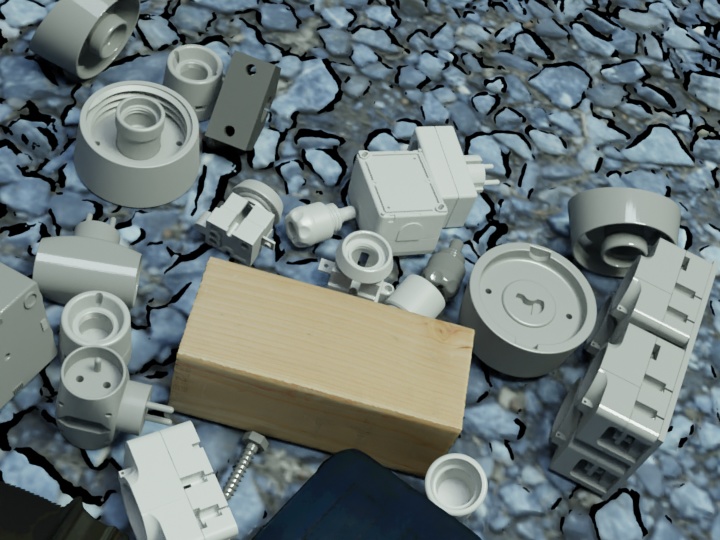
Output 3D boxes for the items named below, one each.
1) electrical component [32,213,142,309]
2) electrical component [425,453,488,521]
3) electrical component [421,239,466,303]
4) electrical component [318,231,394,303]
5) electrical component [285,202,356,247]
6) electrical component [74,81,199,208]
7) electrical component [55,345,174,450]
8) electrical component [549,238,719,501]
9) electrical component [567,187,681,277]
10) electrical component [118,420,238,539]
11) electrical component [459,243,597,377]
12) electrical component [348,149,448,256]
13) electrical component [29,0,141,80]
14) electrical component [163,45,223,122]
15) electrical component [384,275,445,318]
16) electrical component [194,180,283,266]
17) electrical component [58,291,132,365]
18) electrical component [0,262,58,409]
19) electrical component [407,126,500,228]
[{"bbox_3d":[-0.211,-0.012,0.849,0.077,0.043,0.079,9,54,-8],"label":"electrical component"},{"bbox_3d":[0.069,0.162,0.784,0.044,0.065,0.044,-1,67,2],"label":"electrical component"},{"bbox_3d":[0.075,-0.003,0.923,0.035,0.035,0.061,25,50,3],"label":"electrical component"},{"bbox_3d":[0.000,0.000,0.888,0.066,0.055,0.048,18,53,-2],"label":"electrical component"},{"bbox_3d":[-0.032,-0.042,0.923,0.061,0.035,0.035,-18,62,-28],"label":"electrical component"},{"bbox_3d":[-0.189,-0.114,0.917,0.108,0.060,0.108,7,54,-10],"label":"electrical component"},{"bbox_3d":[-0.171,0.095,0.761,0.079,0.077,0.043,14,53,-5],"label":"electrical component"},{"bbox_3d":[0.216,0.074,0.861,0.060,0.105,0.186,27,53,5],"label":"electrical component"},{"bbox_3d":[0.234,-0.038,0.954,0.099,0.099,0.064,12,59,-6],"label":"electrical component"},{"bbox_3d":[-0.130,0.159,0.743,0.056,0.050,0.089,-16,61,-25],"label":"electrical component"},{"bbox_3d":[0.134,0.038,0.893,0.108,0.060,0.108,7,54,-10],"label":"electrical component"},{"bbox_3d":[0.029,-0.061,0.940,0.062,0.061,0.096,-4,49,-18],"label":"electrical component"},{"bbox_3d":[-0.245,-0.221,0.959,0.064,0.099,0.099,35,54,3],"label":"electrical component"},{"bbox_3d":[-0.151,-0.170,0.975,0.055,0.047,0.055,7,54,-10],"label":"electrical component"},{"bbox_3d":[0.035,0.039,0.880,0.040,0.040,0.078,38,69,13],"label":"electrical component"},{"bbox_3d":[-0.096,-0.042,0.900,0.066,0.048,0.055,28,60,7],"label":"electrical component"},{"bbox_3d":[-0.198,0.048,0.806,0.055,0.047,0.055,7,54,-10],"label":"electrical component"},{"bbox_3d":[-0.265,0.051,0.756,0.048,0.099,0.099,26,52,20],"label":"electrical component"},{"bbox_3d":[0.090,-0.085,0.978,0.076,0.047,0.083,-4,56,-17],"label":"electrical component"}]
